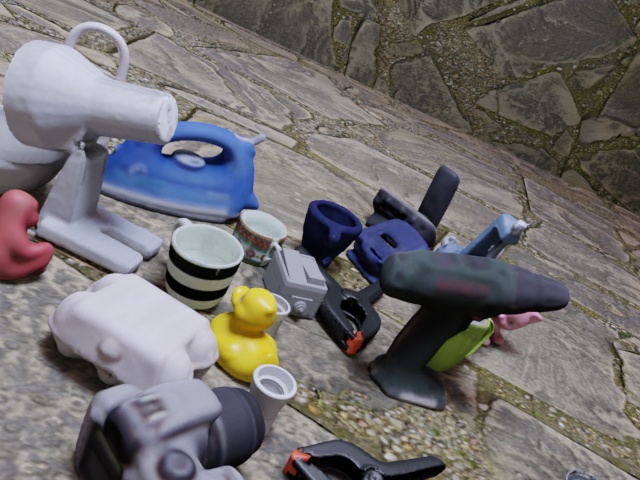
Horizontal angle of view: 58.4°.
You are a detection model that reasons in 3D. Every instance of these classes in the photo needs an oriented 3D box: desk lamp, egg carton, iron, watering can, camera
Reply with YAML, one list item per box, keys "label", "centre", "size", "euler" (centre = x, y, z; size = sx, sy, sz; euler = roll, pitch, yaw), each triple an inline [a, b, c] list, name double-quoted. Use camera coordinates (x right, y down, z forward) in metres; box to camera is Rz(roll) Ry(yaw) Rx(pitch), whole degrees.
- label: "desk lamp"
  centre: [-0.264, -0.101, 0.674]
  size: [0.203, 0.213, 0.118]
  euler: [26, 24, -1]
- label: "egg carton"
  centre: [-0.177, 0.095, 0.551]
  size: [0.150, 0.069, 0.107]
  euler: [30, 24, 7]
- label: "iron"
  centre: [-0.205, -0.121, 0.862]
  size: [0.259, 0.141, 0.118]
  euler: [7, 31, -37]
- label: "watering can"
  centre: [-0.348, -0.228, 0.865]
  size: [0.101, 0.194, 0.172]
  euler: [3, 34, -42]
- label: "camera"
  centre: [-0.098, 0.166, 0.452]
  size: [0.137, 0.101, 0.142]
  euler: [-4, 39, -49]

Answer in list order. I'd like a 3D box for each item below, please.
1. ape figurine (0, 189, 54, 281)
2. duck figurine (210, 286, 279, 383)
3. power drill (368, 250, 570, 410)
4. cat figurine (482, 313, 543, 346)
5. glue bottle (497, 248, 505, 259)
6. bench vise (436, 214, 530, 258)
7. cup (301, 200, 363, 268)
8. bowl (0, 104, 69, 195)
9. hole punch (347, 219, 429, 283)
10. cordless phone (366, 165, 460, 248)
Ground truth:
- label: "ape figurine"
  centre: [-0.315, -0.009, 0.590]
  size: [0.077, 0.092, 0.076]
  euler: [38, 26, 23]
- label: "duck figurine"
  centre: [-0.074, 0.097, 0.632]
  size: [0.078, 0.086, 0.104]
  euler: [3, 33, -42]
- label: "power drill"
  centre: [0.162, 0.105, 0.704]
  size: [0.230, 0.208, 0.075]
  euler: [19, 25, -17]
- label: "cat figurine"
  centre: [0.294, 0.109, 0.940]
  size: [0.067, 0.117, 0.127]
  euler: [6, 31, -38]
- label: "glue bottle"
  centre: [0.300, 0.033, 1.030]
  size: [0.037, 0.173, 0.078]
  euler: [34, 25, 16]
- label: "bench vise"
  centre: [0.229, 0.032, 0.903]
  size: [0.122, 0.219, 0.207]
  euler: [12, 28, -29]
- label: "cup"
  centre: [0.008, 0.003, 0.889]
  size: [0.092, 0.095, 0.117]
  euler: [22, 25, -10]
- label: "bowl"
  centre: [-0.403, -0.104, 0.710]
  size: [0.168, 0.074, 0.167]
  euler: [22, 25, -11]
- label: "hole punch"
  centre: [0.115, 0.018, 0.973]
  size: [0.101, 0.091, 0.108]
  euler: [5, 32, -39]
- label: "cordless phone"
  centre: [0.188, -0.079, 1.124]
  size: [0.147, 0.185, 0.094]
  euler: [38, 27, 24]
